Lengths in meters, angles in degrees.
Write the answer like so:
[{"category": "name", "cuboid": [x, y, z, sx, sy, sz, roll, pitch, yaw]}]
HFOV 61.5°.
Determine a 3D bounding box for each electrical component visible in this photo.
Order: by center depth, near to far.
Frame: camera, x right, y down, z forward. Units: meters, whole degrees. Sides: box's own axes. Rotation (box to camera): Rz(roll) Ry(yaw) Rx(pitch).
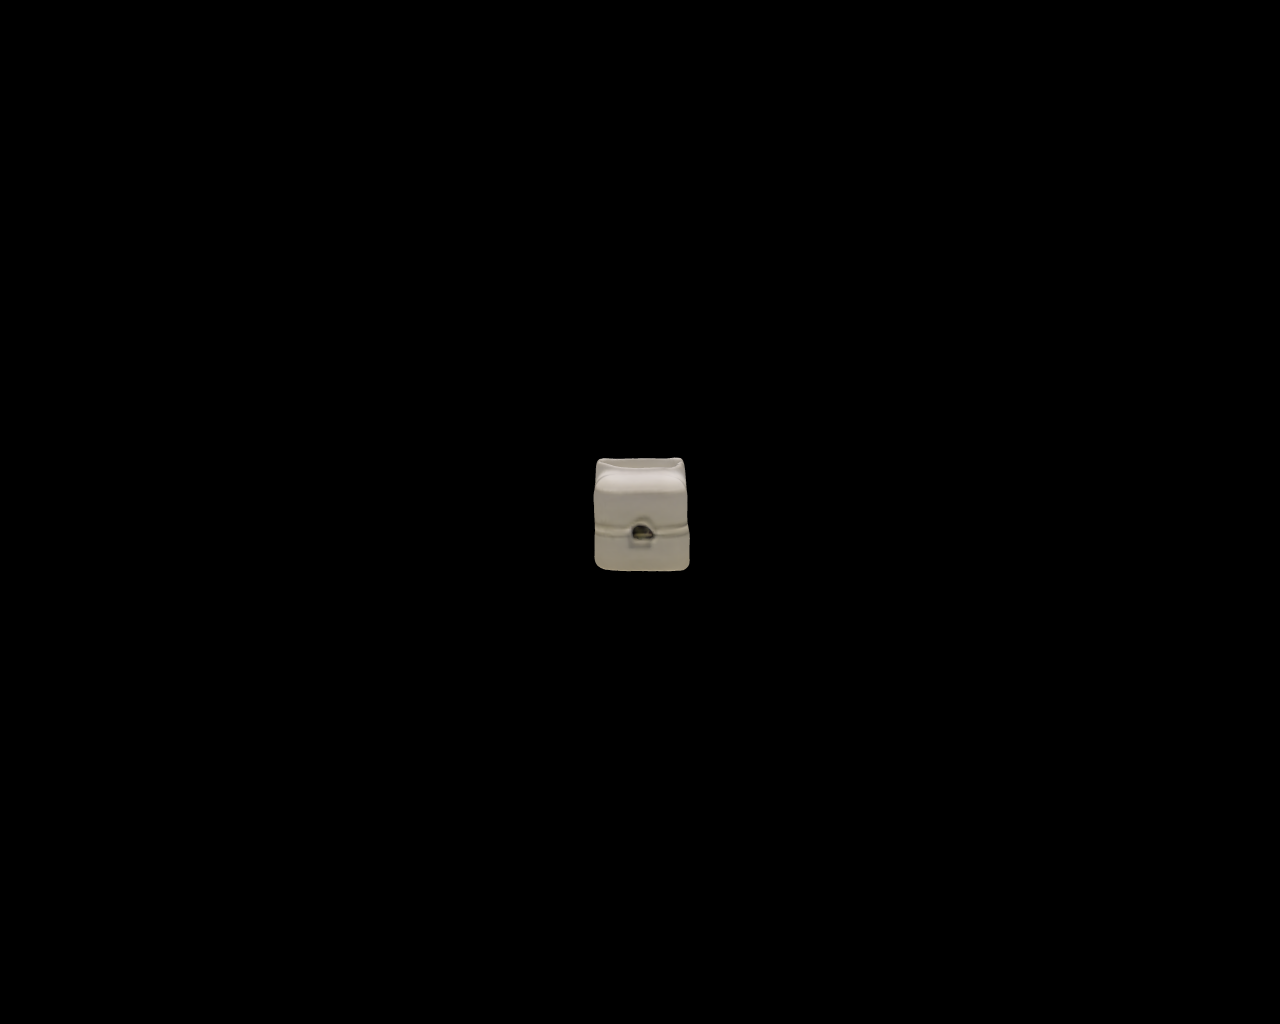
[{"category": "electrical component", "cuboid": [0.001, -0.003, 0.650, 0.054, 0.059, 0.095, 0, 9, 0]}]
